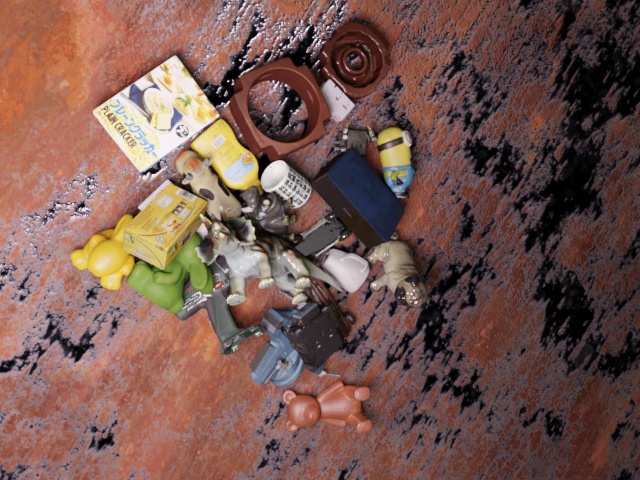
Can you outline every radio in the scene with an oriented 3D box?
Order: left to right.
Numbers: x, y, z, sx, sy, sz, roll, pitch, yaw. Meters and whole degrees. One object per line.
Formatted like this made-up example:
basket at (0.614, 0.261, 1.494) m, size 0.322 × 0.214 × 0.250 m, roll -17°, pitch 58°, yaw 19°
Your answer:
radio at (0.098, -0.104, 1.315) m, size 0.229 × 0.073 × 0.131 m, roll 48°, pitch 54°, yaw -17°

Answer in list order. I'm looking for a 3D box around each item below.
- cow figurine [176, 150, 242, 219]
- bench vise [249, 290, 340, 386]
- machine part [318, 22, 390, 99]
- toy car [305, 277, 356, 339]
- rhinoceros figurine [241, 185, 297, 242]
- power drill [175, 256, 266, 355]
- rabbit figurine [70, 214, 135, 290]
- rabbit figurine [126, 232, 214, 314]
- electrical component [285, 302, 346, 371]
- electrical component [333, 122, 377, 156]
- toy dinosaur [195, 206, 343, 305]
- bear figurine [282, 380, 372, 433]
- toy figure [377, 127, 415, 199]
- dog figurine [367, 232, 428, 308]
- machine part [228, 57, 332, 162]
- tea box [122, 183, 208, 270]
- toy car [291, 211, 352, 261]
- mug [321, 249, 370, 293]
cow figurine at (-0.249, -0.113, 1.194) m, size 0.085 × 0.127 × 0.194 m, roll -42°, pitch 108°, yaw -16°
bench vise at (-0.058, 0.263, 1.299) m, size 0.240 × 0.129 × 0.223 m, roll 37°, pitch 72°, yaw -38°
machine part at (0.081, -0.434, 1.313) m, size 0.179 × 0.056 × 0.179 m, roll -1°, pitch 94°, yaw -18°
toy car at (0.013, 0.164, 1.344) m, size 0.089 × 0.053 × 0.202 m, roll -33°, pitch 105°, yaw -10°
rhinoceros figurine at (-0.117, -0.058, 1.230) m, size 0.112 × 0.190 × 0.073 m, roll -3°, pitch 60°, yaw 15°
power drill at (-0.208, 0.138, 1.217) m, size 0.232 × 0.086 × 0.207 m, roll -33°, pitch 76°, yaw -8°
rabbit figurine at (-0.430, 0.032, 1.125) m, size 0.162 × 0.173 × 0.121 m, roll -39°, pitch 101°, yaw -7°
rabbit figurine at (-0.305, 0.062, 1.155) m, size 0.159 × 0.121 × 0.170 m, roll 35°, pitch 84°, yaw 8°
electrical component at (-0.013, 0.211, 1.226) m, size 0.115 × 0.058 × 0.134 m, roll -39°, pitch 115°, yaw -35°
electrical component at (0.089, -0.248, 1.336) m, size 0.102 × 0.045 × 0.078 m, roll 8°, pitch 91°, yaw -19°
toy dinosaur at (-0.116, 0.040, 1.195) m, size 0.404 × 0.131 × 0.192 m, roll 13°, pitch 49°, yaw -52°
bear figurine at (0.014, 0.417, 1.327) m, size 0.196 × 0.132 × 0.120 m, roll -1°, pitch 89°, yaw -24°
toy figure at (0.192, -0.194, 1.356) m, size 0.089 × 0.082 × 0.180 m, roll -5°, pitch 99°, yaw -19°
dog figurine at (0.209, 0.072, 1.326) m, size 0.121 × 0.191 × 0.172 m, roll -10°, pitch 96°, yaw -17°
machine part at (-0.093, -0.298, 1.238) m, size 0.201 × 0.087 × 0.201 m, roll -29°, pitch 98°, yaw -20°
tea box at (-0.315, -0.031, 1.105) m, size 0.098 × 0.068 × 0.170 m, roll 27°, pitch 44°, yaw 3°
toy car at (-0.003, -0.004, 1.322) m, size 0.202 × 0.056 × 0.073 m, roll -35°, pitch 98°, yaw -14°
mug at (0.062, 0.067, 1.324) m, size 0.107 × 0.109 × 0.081 m, roll 32°, pitch 56°, yaw -9°
